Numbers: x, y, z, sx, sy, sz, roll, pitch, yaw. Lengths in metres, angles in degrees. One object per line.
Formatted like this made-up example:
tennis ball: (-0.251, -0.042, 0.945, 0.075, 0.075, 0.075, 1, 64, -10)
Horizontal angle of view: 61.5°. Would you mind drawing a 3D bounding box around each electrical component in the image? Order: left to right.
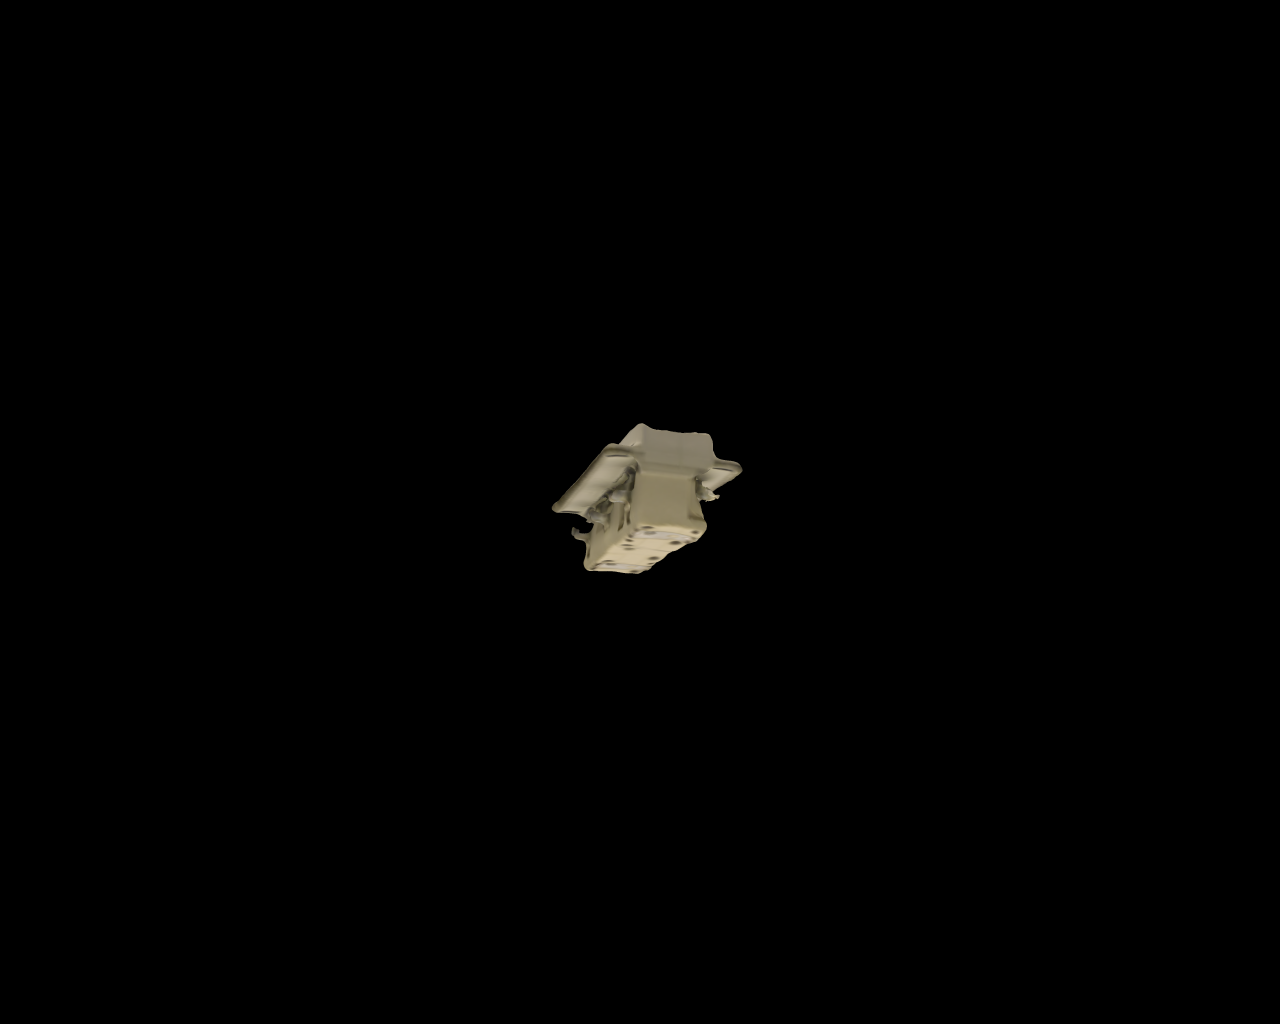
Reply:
electrical component: (0.001, -0.003, 0.650, 0.079, 0.063, 0.121, 6, -17, -19)
